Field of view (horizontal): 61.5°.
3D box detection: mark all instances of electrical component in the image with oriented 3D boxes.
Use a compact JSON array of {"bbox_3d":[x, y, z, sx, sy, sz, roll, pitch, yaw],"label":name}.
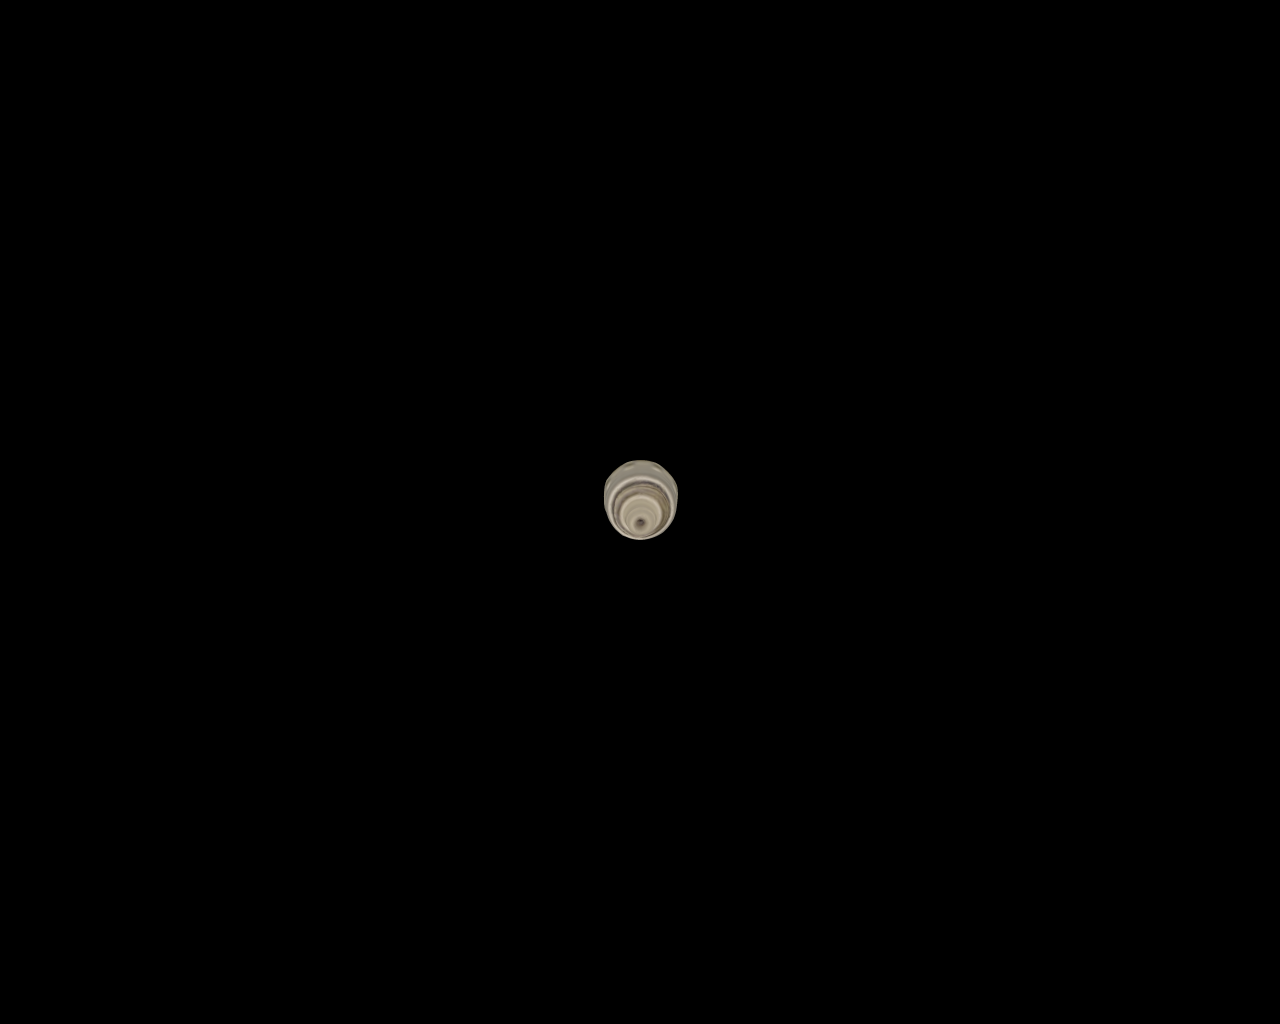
[{"bbox_3d":[0.001,-0.003,0.650,0.048,0.048,0.062,0,18,0],"label":"electrical component"}]
